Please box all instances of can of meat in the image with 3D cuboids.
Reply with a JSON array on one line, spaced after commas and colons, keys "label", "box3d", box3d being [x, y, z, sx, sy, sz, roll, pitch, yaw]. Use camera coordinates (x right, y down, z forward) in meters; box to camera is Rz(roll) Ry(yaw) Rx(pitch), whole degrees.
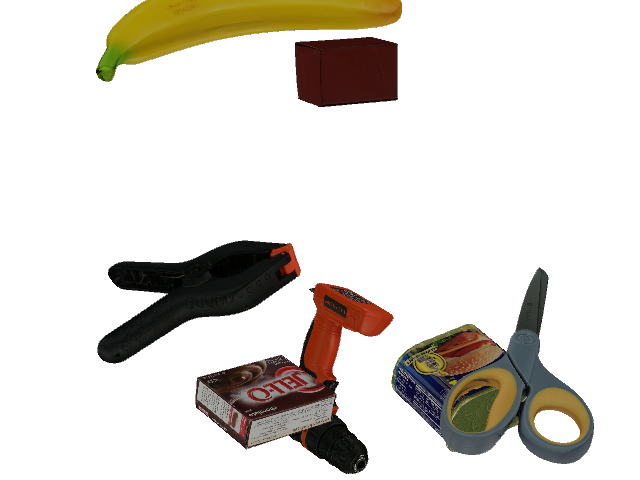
[{"label": "can of meat", "box3d": [0.124, 0.124, 0.923, 0.101, 0.057, 0.084, -17, 39, -29]}]

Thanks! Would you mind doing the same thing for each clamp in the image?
[{"label": "clamp", "box3d": [-0.102, 0.045, 0.859, 0.171, 0.039, 0.120, -13, 39, 13]}]

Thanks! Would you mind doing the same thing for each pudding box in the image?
[{"label": "pudding box", "box3d": [-0.055, 0.159, 1.064, 0.113, 0.039, 0.090, -13, 29, -39]}]

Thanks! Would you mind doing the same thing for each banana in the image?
[{"label": "banana", "box3d": [-0.050, -0.137, 0.666, 0.197, 0.070, 0.037, -16, -35, -16]}]

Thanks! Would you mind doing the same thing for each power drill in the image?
[{"label": "power drill", "box3d": [0.016, 0.157, 1.249, 0.057, 0.188, 0.185, 15, 10, -43]}]

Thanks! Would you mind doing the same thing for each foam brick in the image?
[{"label": "foam brick", "box3d": [0.023, -0.149, 0.939, 0.078, 0.051, 0.053, -8, 20, -23]}]

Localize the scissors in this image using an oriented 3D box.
[{"label": "scissors", "box3d": [0.143, 0.077, 0.670, 0.096, 0.016, 0.201, 19, 36, 27]}]
